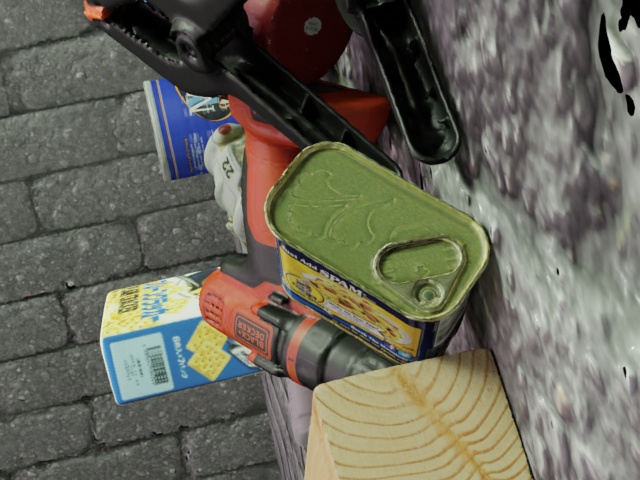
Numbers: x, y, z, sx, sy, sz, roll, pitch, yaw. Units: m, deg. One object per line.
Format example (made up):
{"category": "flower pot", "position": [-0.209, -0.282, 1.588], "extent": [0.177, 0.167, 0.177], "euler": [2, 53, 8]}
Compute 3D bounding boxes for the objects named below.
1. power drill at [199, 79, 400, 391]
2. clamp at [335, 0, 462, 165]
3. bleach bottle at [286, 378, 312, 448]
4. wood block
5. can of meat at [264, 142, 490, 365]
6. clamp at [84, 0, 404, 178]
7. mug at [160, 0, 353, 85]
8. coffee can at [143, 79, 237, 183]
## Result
{"category": "power drill", "position": [-0.004, 0.001, 0.650], "extent": [0.185, 0.057, 0.188], "euler": [23, 116, 40]}
{"category": "clamp", "position": [0.029, -0.114, 0.509], "extent": [0.171, 0.039, 0.120], "euler": [-112, 13, -59]}
{"category": "bleach bottle", "position": [-0.016, 0.079, 1.093], "extent": [0.102, 0.068, 0.251], "euler": [96, 163, -68]}
{"category": "wood block", "position": [0.046, 0.140, 0.585], "extent": [0.206, 0.090, 0.091], "euler": [95, 161, -65]}
{"category": "can of meat", "position": [0.026, 0.011, 0.517], "extent": [0.102, 0.057, 0.084], "euler": [31, 160, 14]}
{"category": "clamp", "position": [-0.048, -0.099, 0.551], "extent": [0.210, 0.036, 0.164], "euler": [20, 146, 45]}
{"category": "mug", "position": [-0.032, -0.147, 0.609], "extent": [0.082, 0.093, 0.117], "euler": [29, 139, 32]}
{"category": "coffee can", "position": [-0.097, -0.121, 1.065], "extent": [0.103, 0.140, 0.103], "euler": [168, 90, -83]}
